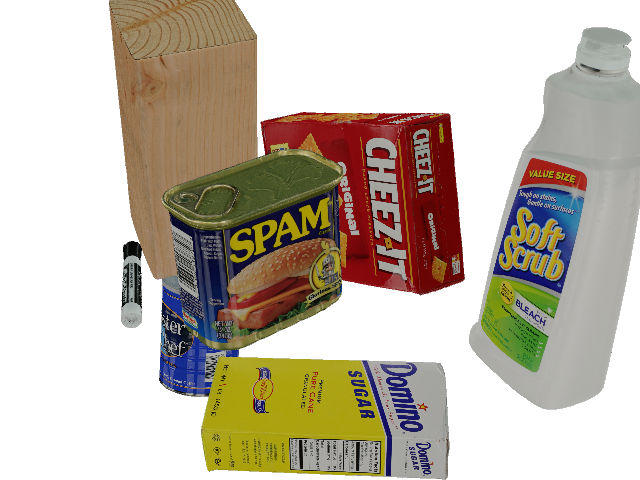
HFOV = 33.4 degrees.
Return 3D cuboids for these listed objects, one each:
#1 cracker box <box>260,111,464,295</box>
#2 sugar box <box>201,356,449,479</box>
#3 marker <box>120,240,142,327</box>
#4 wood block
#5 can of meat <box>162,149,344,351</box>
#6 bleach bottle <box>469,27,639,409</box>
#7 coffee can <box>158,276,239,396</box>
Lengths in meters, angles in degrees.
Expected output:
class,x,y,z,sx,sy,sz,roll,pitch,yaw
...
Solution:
class,x,y,z,sx,sy,sz,roll,pitch,yaw
cracker box,0.037,-0.043,1.064,0.071,0.164,0.214,-18,17,-37
sugar box,0.006,0.129,0.793,0.176,0.048,0.093,-1,30,4
marker,-0.180,0.039,1.017,0.020,0.020,0.121,0,34,-10
wood block,-0.103,-0.081,0.827,0.090,0.206,0.090,-12,43,-16
can of meat,-0.035,0.005,0.611,0.101,0.084,0.058,-22,34,-32
bleach bottle,0.157,-0.016,0.690,0.068,0.251,0.103,-14,35,-25
coffee can,-0.151,0.112,1.350,0.103,0.140,0.103,4,19,-2
